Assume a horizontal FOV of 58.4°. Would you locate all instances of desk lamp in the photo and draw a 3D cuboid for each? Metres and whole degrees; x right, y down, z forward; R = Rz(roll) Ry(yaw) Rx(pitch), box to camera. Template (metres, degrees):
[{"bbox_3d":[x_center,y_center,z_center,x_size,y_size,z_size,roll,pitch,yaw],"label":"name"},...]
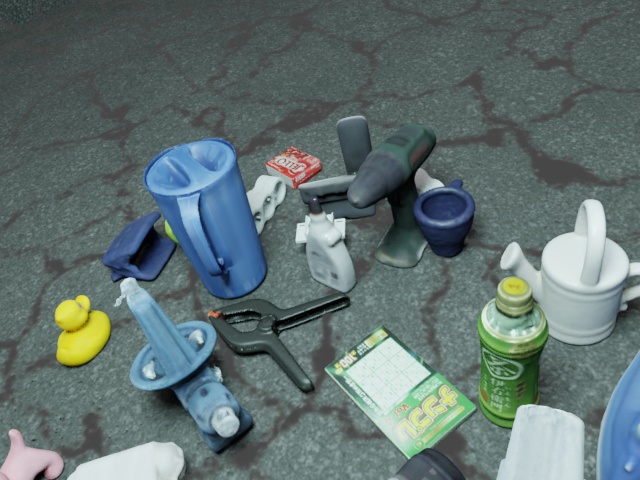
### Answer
[{"bbox_3d":[0.188,0.257,0.507,0.117,0.214,0.203,8,47,23],"label":"desk lamp"}]

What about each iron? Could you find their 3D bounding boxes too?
[{"bbox_3d":[0.375,0.166,0.605,0.118,0.142,0.259,29,58,37],"label":"iron"}]

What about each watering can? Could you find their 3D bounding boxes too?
[{"bbox_3d":[0.321,0.037,0.716,0.173,0.194,0.101,-13,43,2],"label":"watering can"}]

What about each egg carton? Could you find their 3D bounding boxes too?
[{"bbox_3d":[-0.229,0.306,0.676,0.150,0.069,0.107,-18,43,-3],"label":"egg carton"}]

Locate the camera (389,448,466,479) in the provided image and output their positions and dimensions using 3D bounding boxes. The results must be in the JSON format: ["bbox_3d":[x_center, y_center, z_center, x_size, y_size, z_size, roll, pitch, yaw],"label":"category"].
[{"bbox_3d":[0.100,0.287,0.582,0.137,0.101,0.142,-39,48,-24],"label":"camera"}]

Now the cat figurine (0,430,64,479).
[{"bbox_3d":[-0.389,0.296,0.694,0.067,0.118,0.128,-1,44,15],"label":"cat figurine"}]

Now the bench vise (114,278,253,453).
[{"bbox_3d":[-0.164,0.146,0.715,0.206,0.220,0.122,18,52,30],"label":"bench vise"}]

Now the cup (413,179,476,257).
[{"bbox_3d":[0.199,-0.030,0.894,0.091,0.095,0.118,12,49,26],"label":"cup"}]

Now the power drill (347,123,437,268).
[{"bbox_3d":[0.116,-0.062,0.865,0.075,0.209,0.230,12,49,27],"label":"power drill"}]

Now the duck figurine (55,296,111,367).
[{"bbox_3d":[-0.378,0.135,0.884,0.077,0.086,0.104,0,45,16],"label":"duck figurine"}]

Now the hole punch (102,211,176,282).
[{"bbox_3d":[-0.324,0.009,0.998,0.101,0.091,0.109,3,45,18],"label":"hole punch"}]

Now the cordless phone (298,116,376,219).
[{"bbox_3d":[0.029,-0.128,0.976,0.147,0.185,0.094,-12,43,3],"label":"cordless phone"}]

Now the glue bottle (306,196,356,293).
[{"bbox_3d":[0.008,0.003,0.853,0.077,0.173,0.037,24,55,34],"label":"glue bottle"}]
